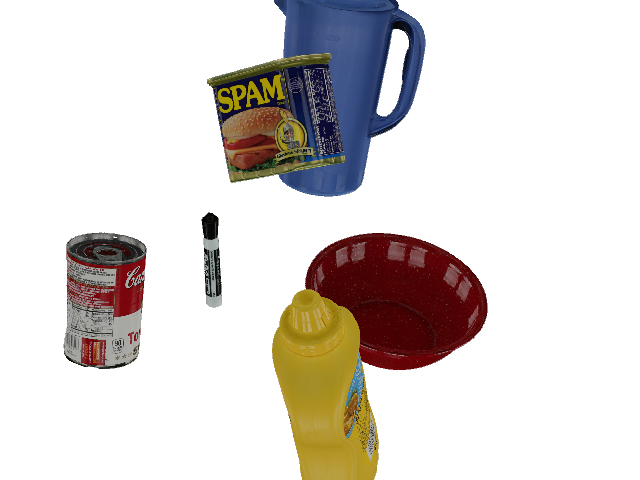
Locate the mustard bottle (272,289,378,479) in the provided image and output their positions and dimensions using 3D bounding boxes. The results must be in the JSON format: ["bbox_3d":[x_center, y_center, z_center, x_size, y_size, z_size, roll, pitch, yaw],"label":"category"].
[{"bbox_3d":[0.004,0.100,0.729,0.058,0.096,0.191,1,-42,10],"label":"mustard bottle"}]

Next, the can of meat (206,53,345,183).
[{"bbox_3d":[-0.034,-0.093,0.828,0.102,0.084,0.057,-7,6,40],"label":"can of meat"}]

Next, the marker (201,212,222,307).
[{"bbox_3d":[-0.123,0.022,1.207,0.020,0.121,0.020,0,33,0],"label":"marker"}]

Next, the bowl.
[{"bbox_3d":[0.064,0.063,0.950,0.162,0.055,0.162,5,39,-4],"label":"bowl"}]

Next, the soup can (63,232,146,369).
[{"bbox_3d":[-0.189,0.053,0.930,0.068,0.102,0.068,6,20,-2],"label":"soup can"}]

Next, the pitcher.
[{"bbox_3d":[0.023,-0.179,1.287,0.144,0.243,0.149,-7,28,-26],"label":"pitcher"}]
